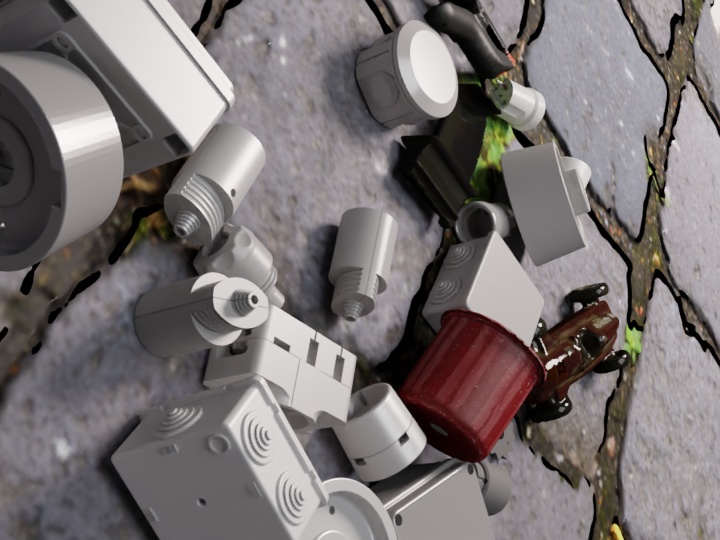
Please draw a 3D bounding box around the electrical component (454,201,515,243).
[{"bbox_3d":[0.109,-0.040,0.931,0.046,0.040,0.040,-11,88,-56],"label":"electrical component"}]

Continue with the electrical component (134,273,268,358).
[{"bbox_3d":[-0.090,0.024,0.633,0.043,0.081,0.043,19,65,-46],"label":"electrical component"}]

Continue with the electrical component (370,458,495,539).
[{"bbox_3d":[0.039,0.187,0.760,0.113,0.057,0.078,-20,94,-51],"label":"electrical component"}]

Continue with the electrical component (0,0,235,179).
[{"bbox_3d":[-0.144,-0.107,0.587,0.108,0.109,0.056,52,47,-27],"label":"electrical component"}]

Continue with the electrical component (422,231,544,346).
[{"bbox_3d":[0.102,0.031,0.892,0.099,0.048,0.099,52,44,-27],"label":"electrical component"}]

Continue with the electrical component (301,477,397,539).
[{"bbox_3d":[-0.031,0.186,0.671,0.108,0.060,0.108,19,65,-46],"label":"electrical component"}]

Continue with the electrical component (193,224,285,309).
[{"bbox_3d":[-0.073,0.003,0.691,0.062,0.043,0.043,50,45,-31],"label":"electrical component"}]

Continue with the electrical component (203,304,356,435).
[{"bbox_3d":[-0.051,0.069,0.692,0.089,0.050,0.055,35,53,-40],"label":"electrical component"}]

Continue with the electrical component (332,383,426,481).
[{"bbox_3d":[0.011,0.112,0.752,0.047,0.055,0.055,59,41,-14],"label":"electrical component"}]

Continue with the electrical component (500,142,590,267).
[{"bbox_3d":[0.172,-0.063,0.966,0.108,0.060,0.108,-17,90,-75],"label":"electrical component"}]

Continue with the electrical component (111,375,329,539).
[{"bbox_3d":[-0.080,0.117,0.605,0.099,0.100,0.048,63,27,-16],"label":"electrical component"}]

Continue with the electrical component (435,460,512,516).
[{"bbox_3d":[0.084,0.164,0.835,0.078,0.040,0.040,30,57,-41],"label":"electrical component"}]

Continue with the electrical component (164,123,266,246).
[{"bbox_3d":[-0.096,-0.051,0.680,0.043,0.043,0.081,51,45,-28],"label":"electrical component"}]

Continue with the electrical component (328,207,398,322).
[{"bbox_3d":[0.000,0.000,0.781,0.043,0.043,0.081,37,52,-38],"label":"electrical component"}]

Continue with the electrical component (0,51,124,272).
[{"bbox_3d":[-0.170,-0.059,0.545,0.060,0.108,0.108,-33,105,-56],"label":"electrical component"}]

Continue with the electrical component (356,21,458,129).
[{"bbox_3d":[0.039,-0.157,0.871,0.080,0.051,0.080,19,64,-46],"label":"electrical component"}]

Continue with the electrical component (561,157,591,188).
[{"bbox_3d":[0.198,-0.071,1.048,0.044,0.044,0.065,39,56,-37],"label":"electrical component"}]

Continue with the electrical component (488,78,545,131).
[{"bbox_3d":[0.145,-0.156,1.010,0.046,0.040,0.040,19,65,-41],"label":"electrical component"}]
